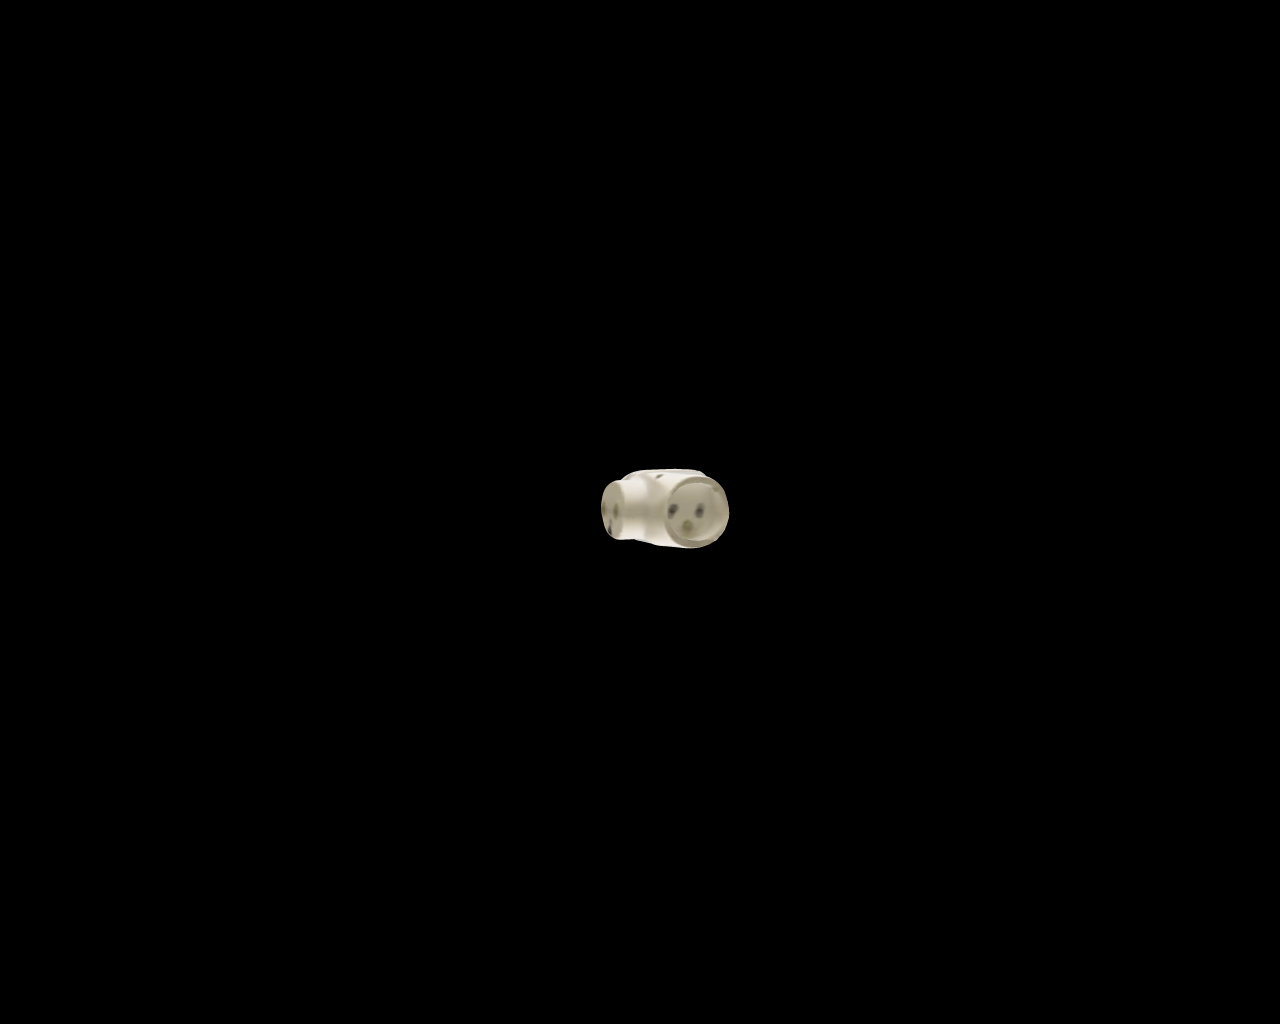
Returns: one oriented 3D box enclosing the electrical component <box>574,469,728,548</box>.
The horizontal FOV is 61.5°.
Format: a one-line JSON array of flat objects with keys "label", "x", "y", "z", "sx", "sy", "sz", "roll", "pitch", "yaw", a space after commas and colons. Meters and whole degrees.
[{"label": "electrical component", "x": 0.001, "y": -0.003, "z": 0.650, "sx": 0.079, "sy": 0.043, "sz": 0.077, "roll": -2, "pitch": 5, "yaw": -24}]
